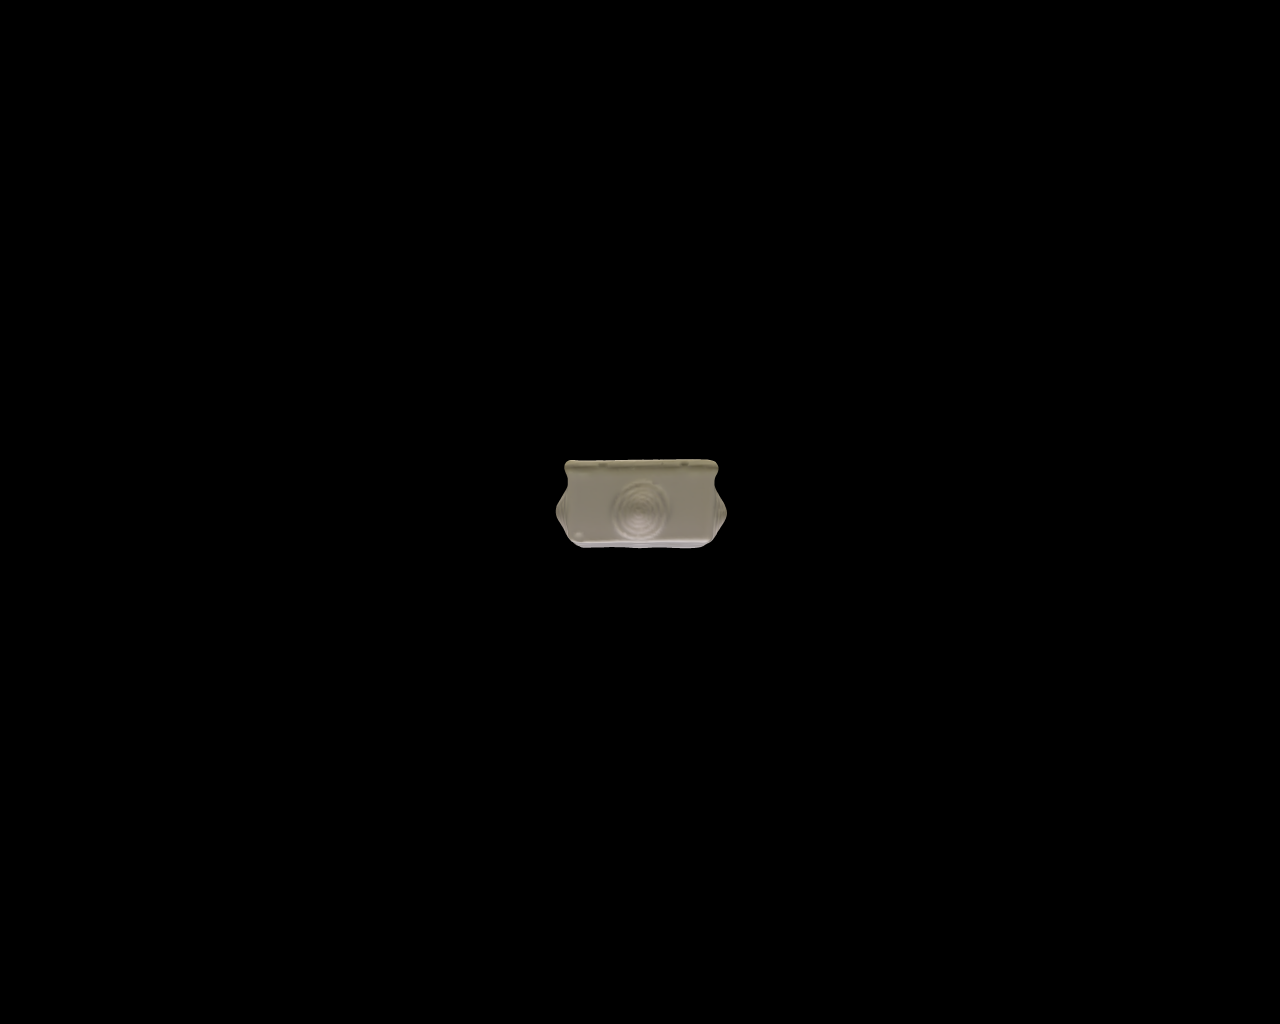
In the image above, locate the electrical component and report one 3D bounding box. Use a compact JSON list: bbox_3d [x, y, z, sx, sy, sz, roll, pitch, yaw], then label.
[{"bbox_3d":[0.001,-0.003,0.650,0.100,0.048,0.099,0,-4,0],"label":"electrical component"}]
